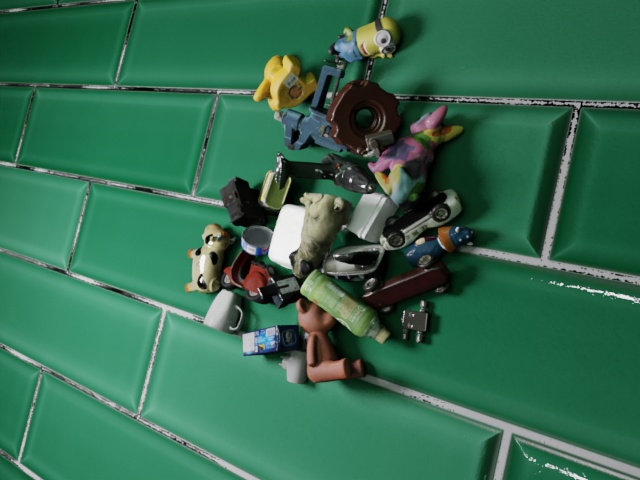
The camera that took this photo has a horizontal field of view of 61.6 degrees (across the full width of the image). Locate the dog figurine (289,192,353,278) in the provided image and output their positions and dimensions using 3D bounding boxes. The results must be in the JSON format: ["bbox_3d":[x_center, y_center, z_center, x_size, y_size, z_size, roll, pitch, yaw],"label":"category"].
[{"bbox_3d":[0.000,-0.003,1.237,0.121,0.172,0.190,13,82,-8],"label":"dog figurine"}]

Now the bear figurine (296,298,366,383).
[{"bbox_3d":[0.019,0.226,1.239,0.132,0.120,0.196,-13,69,24],"label":"bear figurine"}]

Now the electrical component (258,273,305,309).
[{"bbox_3d":[-0.098,0.127,1.321,0.075,0.119,0.047,59,147,23],"label":"electrical component"}]

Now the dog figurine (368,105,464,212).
[{"bbox_3d":[0.223,-0.187,1.184,0.219,0.108,0.192,-43,33,14],"label":"dog figurine"}]

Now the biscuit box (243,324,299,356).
[{"bbox_3d":[-0.121,0.244,1.297,0.203,0.063,0.059,-24,65,56],"label":"biscuit box"}]

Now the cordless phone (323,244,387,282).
[{"bbox_3d":[0.058,0.048,1.206,0.147,0.184,0.088,-4,84,30],"label":"cordless phone"}]

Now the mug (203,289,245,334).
[{"bbox_3d":[-0.245,0.189,1.422,0.110,0.080,0.107,11,77,38],"label":"mug"}]

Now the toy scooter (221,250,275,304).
[{"bbox_3d":[-0.179,0.083,1.407,0.184,0.075,0.135,20,90,37],"label":"toy scooter"}]

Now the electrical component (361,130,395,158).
[{"bbox_3d":[0.129,-0.215,1.201,0.078,0.102,0.045,-13,108,1],"label":"electrical component"}]

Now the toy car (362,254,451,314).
[{"bbox_3d":[0.188,0.098,1.181,0.202,0.089,0.053,-26,28,26],"label":"toy car"}]

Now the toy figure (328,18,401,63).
[{"bbox_3d":[0.112,-0.496,1.337,0.180,0.082,0.089,-4,81,33],"label":"toy figure"}]

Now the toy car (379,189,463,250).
[{"bbox_3d":[0.219,-0.044,1.192,0.202,0.056,0.073,-33,31,23],"label":"toy car"}]

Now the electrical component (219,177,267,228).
[{"bbox_3d":[-0.205,-0.100,1.431,0.058,0.114,0.134,-27,70,22],"label":"electrical component"}]

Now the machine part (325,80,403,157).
[{"bbox_3d":[0.104,-0.283,1.256,0.179,0.179,0.056,-61,18,8],"label":"machine part"}]

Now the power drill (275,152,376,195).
[{"bbox_3d":[0.003,-0.155,1.240,0.232,0.207,0.085,-121,28,-65],"label":"power drill"}]

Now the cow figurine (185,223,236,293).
[{"bbox_3d":[-0.300,0.049,1.478,0.127,0.085,0.195,-4,76,36],"label":"cow figurine"}]

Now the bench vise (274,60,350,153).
[{"bbox_3d":[0.002,-0.330,1.336,0.224,0.129,0.240,27,113,24],"label":"bench vise"}]

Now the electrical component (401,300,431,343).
[{"bbox_3d":[0.210,0.178,1.185,0.063,0.021,0.094,5,84,32],"label":"electrical component"}]

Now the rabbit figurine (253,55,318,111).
[{"bbox_3d":[-0.100,-0.425,1.449,0.162,0.122,0.173,-51,46,24],"label":"rabbit figurine"}]

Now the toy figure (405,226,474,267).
[{"bbox_3d":[0.259,0.008,1.164,0.154,0.064,0.058,-29,56,24],"label":"toy figure"}]
